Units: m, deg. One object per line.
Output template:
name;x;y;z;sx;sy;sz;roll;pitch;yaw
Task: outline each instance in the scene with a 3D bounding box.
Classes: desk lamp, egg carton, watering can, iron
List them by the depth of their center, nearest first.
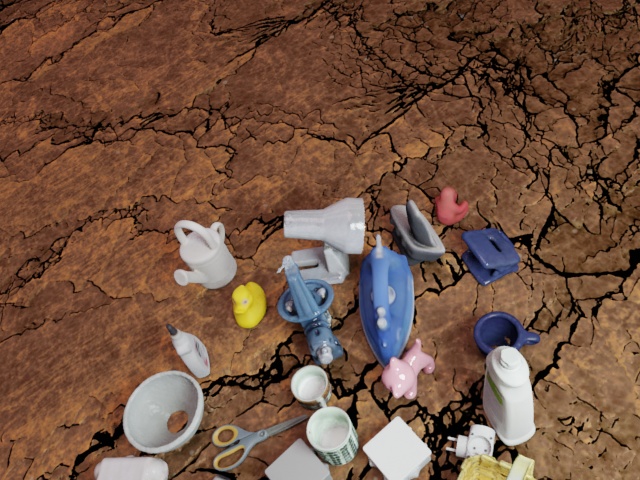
egg carton;-0.364;0.468;1.088;0.150;0.069;0.107;-6;53;11
iron;0.130;0.121;1.164;0.118;0.142;0.258;-6;53;11
desk lamp;0.011;0.004;1.236;0.203;0.214;0.118;-9;53;9
watering can;-0.269;0.028;1.308;0.100;0.194;0.173;-7;53;10

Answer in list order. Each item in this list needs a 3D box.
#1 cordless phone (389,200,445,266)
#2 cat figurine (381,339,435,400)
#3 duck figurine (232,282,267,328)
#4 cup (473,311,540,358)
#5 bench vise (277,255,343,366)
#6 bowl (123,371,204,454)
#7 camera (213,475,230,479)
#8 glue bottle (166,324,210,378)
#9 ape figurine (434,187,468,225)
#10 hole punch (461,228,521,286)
cordless phone;0.202;-0.045;1.239;0.094;0.185;0.147;-25;52;-4
cat figurine;0.160;0.244;1.080;0.067;0.118;0.128;24;64;29
duck figurine;-0.164;0.132;1.271;0.077;0.086;0.104;0;55;15
cup;0.350;0.195;1.079;0.117;0.095;0.092;1;55;16
bench vise;-0.013;0.135;1.143;0.121;0.220;0.206;-36;53;-12
bowl;-0.303;0.354;1.152;0.167;0.075;0.167;-7;53;10
camera;-0.160;0.498;0.990;0.136;0.101;0.143;14;59;24
glue bottle;-0.276;0.219;1.182;0.037;0.173;0.078;-23;52;-2
ape figurine;0.294;-0.084;1.302;0.077;0.092;0.076;33;68;32
hole punch;0.359;0.022;1.207;0.101;0.091;0.108;-25;52;-4
